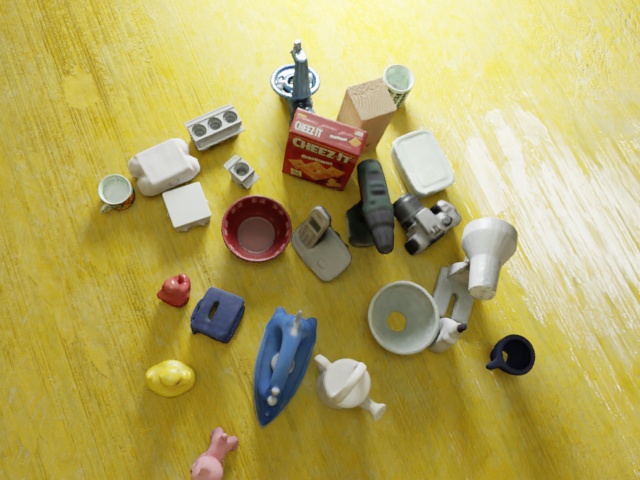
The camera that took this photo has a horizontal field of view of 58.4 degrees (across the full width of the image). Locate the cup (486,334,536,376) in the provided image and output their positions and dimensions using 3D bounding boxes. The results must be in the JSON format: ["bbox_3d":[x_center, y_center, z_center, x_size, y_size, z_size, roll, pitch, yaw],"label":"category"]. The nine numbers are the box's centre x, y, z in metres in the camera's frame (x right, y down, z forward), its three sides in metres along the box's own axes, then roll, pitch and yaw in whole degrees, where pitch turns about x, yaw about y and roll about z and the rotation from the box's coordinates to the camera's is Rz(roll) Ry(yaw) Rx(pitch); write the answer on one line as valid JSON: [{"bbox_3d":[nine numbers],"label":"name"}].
[{"bbox_3d":[0.419,0.272,1.308,0.118,0.095,0.091,-21,78,-14],"label":"cup"}]

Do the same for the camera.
[{"bbox_3d":[0.247,-0.057,1.375,0.143,0.100,0.137,-36,82,-16],"label":"camera"}]

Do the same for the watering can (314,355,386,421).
[{"bbox_3d":[0.061,0.303,1.193,0.173,0.194,0.101,21,72,-2],"label":"watering can"}]

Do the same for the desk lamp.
[{"bbox_3d":[0.350,0.073,1.294,0.118,0.213,0.203,20,72,-2],"label":"desk lamp"}]

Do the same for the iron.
[{"bbox_3d":[-0.080,0.269,1.209,0.118,0.141,0.258,17,72,-3],"label":"iron"}]

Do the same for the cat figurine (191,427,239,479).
[{"bbox_3d":[-0.216,0.446,1.149,0.067,0.117,0.128,26,72,0],"label":"cat figurine"}]

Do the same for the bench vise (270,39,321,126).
[{"bbox_3d":[-0.036,-0.358,1.357,0.122,0.219,0.207,-34,81,-16],"label":"bench vise"}]

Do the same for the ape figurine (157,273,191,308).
[{"bbox_3d":[-0.318,0.107,1.246,0.078,0.092,0.076,-19,77,-13],"label":"ape figurine"}]

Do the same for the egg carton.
[{"bbox_3d":[-0.362,-0.168,1.331,0.150,0.069,0.107,-30,80,-15],"label":"egg carton"}]

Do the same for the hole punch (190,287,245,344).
[{"bbox_3d":[-0.224,0.164,1.244,0.101,0.091,0.109,24,72,-1],"label":"hole punch"}]

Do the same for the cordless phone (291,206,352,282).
[{"bbox_3d":[0.012,0.005,1.277,0.094,0.185,0.147,-40,83,-17],"label":"cordless phone"}]

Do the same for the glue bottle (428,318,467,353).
[{"bbox_3d":[0.287,0.205,1.267,0.037,0.173,0.078,25,72,0],"label":"glue bottle"}]

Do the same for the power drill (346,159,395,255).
[{"bbox_3d":[0.116,-0.055,1.298,0.076,0.208,0.229,-5,75,-9],"label":"power drill"}]

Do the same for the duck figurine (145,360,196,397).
[{"bbox_3d":[-0.315,0.288,1.197,0.104,0.086,0.077,3,73,-8],"label":"duck figurine"}]

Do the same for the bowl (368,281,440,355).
[{"bbox_3d":[0.183,0.182,1.309,0.167,0.074,0.167,2,74,-8],"label":"bowl"}]
